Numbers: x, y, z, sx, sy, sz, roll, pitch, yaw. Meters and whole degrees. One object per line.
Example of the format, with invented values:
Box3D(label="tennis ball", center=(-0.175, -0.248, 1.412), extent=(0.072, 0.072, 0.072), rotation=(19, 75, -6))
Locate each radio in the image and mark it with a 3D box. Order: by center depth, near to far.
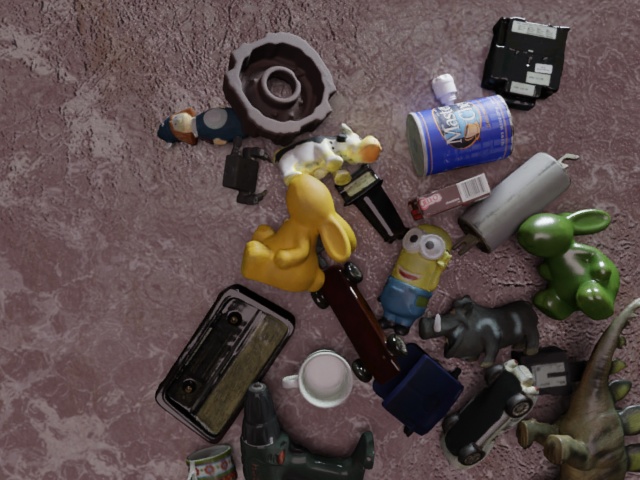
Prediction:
Box3D(label="radio", center=(-0.151, 0.190, 0.863), extent=(0.131, 0.073, 0.229), rotation=(34, 89, 1))

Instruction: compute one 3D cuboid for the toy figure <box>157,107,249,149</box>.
Box3D(label="toy figure", center=(-0.194, -0.187, 0.879), extent=(0.155, 0.064, 0.057), rotation=(-3, 134, 1))

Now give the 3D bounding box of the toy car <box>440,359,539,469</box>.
Box3D(label="toy car", center=(0.258, 0.271, 0.828), extent=(0.056, 0.074, 0.201), rotation=(20, 115, -30))

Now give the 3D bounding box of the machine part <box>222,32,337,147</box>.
Box3D(label="machine part", center=(-0.065, -0.238, 0.853), extent=(0.179, 0.056, 0.179), rotation=(4, 77, -17))

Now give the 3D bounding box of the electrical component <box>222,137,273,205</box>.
Box3D(label="electrical component", center=(-0.117, -0.108, 0.872), extent=(0.045, 0.078, 0.102), rotation=(8, 84, 24))

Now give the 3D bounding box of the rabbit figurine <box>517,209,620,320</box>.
Box3D(label="rabbit figurine", center=(0.383, 0.019, 0.824), extent=(0.170, 0.121, 0.159), rotation=(46, 73, -14))

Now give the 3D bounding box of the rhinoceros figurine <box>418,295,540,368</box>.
Box3D(label="rhinoceros figurine", center=(0.255, 0.143, 0.858), extent=(0.190, 0.073, 0.112), rotation=(-8, 91, 1))

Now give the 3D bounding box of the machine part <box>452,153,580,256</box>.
Box3D(label="machine part", center=(0.309, -0.059, 0.859), extent=(0.243, 0.079, 0.079), rotation=(-41, 89, 0))

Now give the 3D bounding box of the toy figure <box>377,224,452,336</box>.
Box3D(label="toy figure", center=(0.148, 0.060, 0.858), extent=(0.082, 0.089, 0.180), rotation=(20, 98, 4))

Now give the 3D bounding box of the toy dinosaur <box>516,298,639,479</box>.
Box3D(label="toy dinosaur", center=(0.411, 0.311, 0.823), extent=(0.199, 0.105, 0.470), rotation=(-2, 106, -15))

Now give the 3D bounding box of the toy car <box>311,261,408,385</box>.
Box3D(label="toy car", center=(0.062, 0.128, 0.842), extent=(0.089, 0.053, 0.202), rotation=(-41, 65, 17))

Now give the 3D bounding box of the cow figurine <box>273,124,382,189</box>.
Box3D(label="cow figurine", center=(0.010, -0.136, 0.867), extent=(0.167, 0.068, 0.098), rotation=(-22, 54, -1))

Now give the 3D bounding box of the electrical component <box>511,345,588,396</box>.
Box3D(label="electrical component", center=(0.378, 0.210, 0.868), extent=(0.119, 0.048, 0.074), rotation=(-11, 90, 0))

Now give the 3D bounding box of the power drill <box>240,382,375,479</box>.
Box3D(label="power drill", center=(-0.022, 0.332, 0.836), extent=(0.207, 0.086, 0.231), rotation=(5, 107, -8))

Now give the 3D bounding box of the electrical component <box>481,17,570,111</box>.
Box3D(label="electrical component", center=(0.328, -0.281, 0.871), extent=(0.115, 0.058, 0.134), rotation=(13, 90, 3))

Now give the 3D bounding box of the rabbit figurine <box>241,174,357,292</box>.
Box3D(label="rabbit figurine", center=(-0.026, -0.010, 0.812), extent=(0.162, 0.122, 0.173), rotation=(21, 105, 9))

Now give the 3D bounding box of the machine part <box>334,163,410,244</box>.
Box3D(label="machine part", center=(0.090, -0.055, 0.882), extent=(0.084, 0.039, 0.139), rotation=(-38, 87, -8))

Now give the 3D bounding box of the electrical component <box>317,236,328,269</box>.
Box3D(label="electrical component", center=(-0.002, -0.003, 0.889), extent=(0.063, 0.021, 0.094), rotation=(-33, 91, 2))

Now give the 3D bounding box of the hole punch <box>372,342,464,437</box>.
Box3D(label="hole punch", center=(0.160, 0.241, 0.853), extent=(0.116, 0.092, 0.142), rotation=(41, 86, -3))
